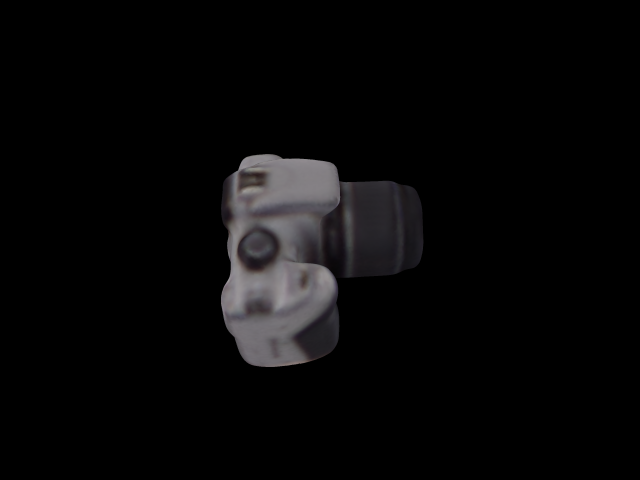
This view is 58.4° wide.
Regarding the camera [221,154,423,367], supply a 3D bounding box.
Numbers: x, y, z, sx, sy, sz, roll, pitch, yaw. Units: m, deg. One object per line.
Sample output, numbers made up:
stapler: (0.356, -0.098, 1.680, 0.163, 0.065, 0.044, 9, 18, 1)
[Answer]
camera: (0.004, 0.001, 0.400, 0.137, 0.101, 0.143, -3, 56, -2)
